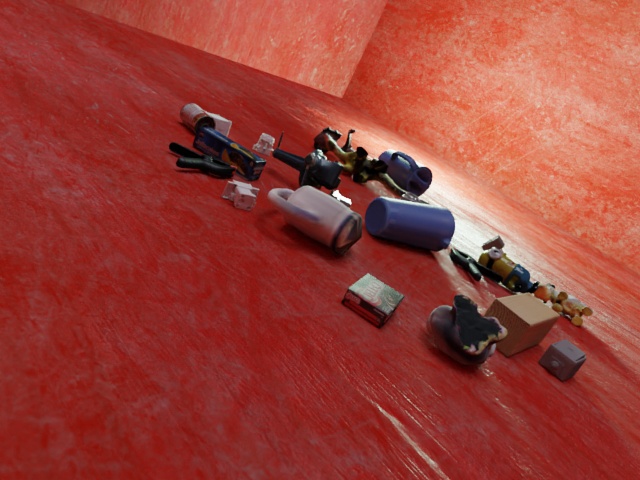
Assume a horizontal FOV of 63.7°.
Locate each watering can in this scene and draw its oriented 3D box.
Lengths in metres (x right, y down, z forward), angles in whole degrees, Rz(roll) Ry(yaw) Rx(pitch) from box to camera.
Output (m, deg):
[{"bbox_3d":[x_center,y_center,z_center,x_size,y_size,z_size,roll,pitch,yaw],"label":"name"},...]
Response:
[{"bbox_3d":[0.004,-0.062,1.222,0.225,0.103,0.349,31,12,13],"label":"watering can"}]

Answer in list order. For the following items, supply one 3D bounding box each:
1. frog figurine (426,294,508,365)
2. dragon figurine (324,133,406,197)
[{"bbox_3d":[0.270,0.178,0.997,0.137,0.124,0.157,18,-16,1],"label":"frog figurine"},{"bbox_3d":[0.177,-0.270,1.945,0.410,0.121,0.245,35,12,-3],"label":"dragon figurine"}]
